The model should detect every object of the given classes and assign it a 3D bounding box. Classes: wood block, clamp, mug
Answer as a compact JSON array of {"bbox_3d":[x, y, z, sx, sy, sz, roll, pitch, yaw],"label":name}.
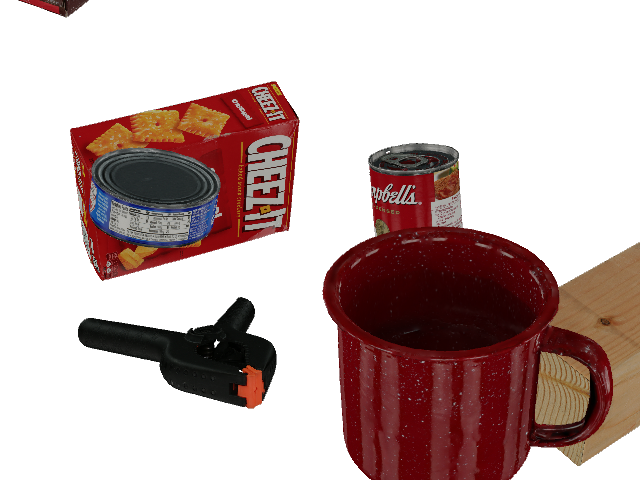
[{"bbox_3d":[0.245,0.069,0.817,0.205,0.090,0.091,-25,44,-25],"label":"wood block"},{"bbox_3d":[-0.089,0.089,0.893,0.164,0.036,0.210,-10,17,-33],"label":"clamp"},{"bbox_3d":[0.060,0.054,0.438,0.117,0.081,0.093,8,33,18],"label":"mug"}]

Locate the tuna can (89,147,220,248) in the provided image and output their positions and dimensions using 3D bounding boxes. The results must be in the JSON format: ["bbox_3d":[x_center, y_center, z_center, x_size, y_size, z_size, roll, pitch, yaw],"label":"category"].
[{"bbox_3d":[-0.111,-0.029,0.715,0.086,0.034,0.086,9,27,-5],"label":"tuna can"}]

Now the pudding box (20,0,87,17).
[{"bbox_3d":[-0.202,-0.217,0.800,0.090,0.039,0.113,21,38,7],"label":"pudding box"}]

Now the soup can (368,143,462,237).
[{"bbox_3d":[0.074,-0.016,0.813,0.068,0.102,0.068,-5,22,2],"label":"soup can"}]

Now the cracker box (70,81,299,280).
[{"bbox_3d":[-0.133,-0.057,1.073,0.213,0.072,0.164,-15,-38,-19],"label":"cracker box"}]
